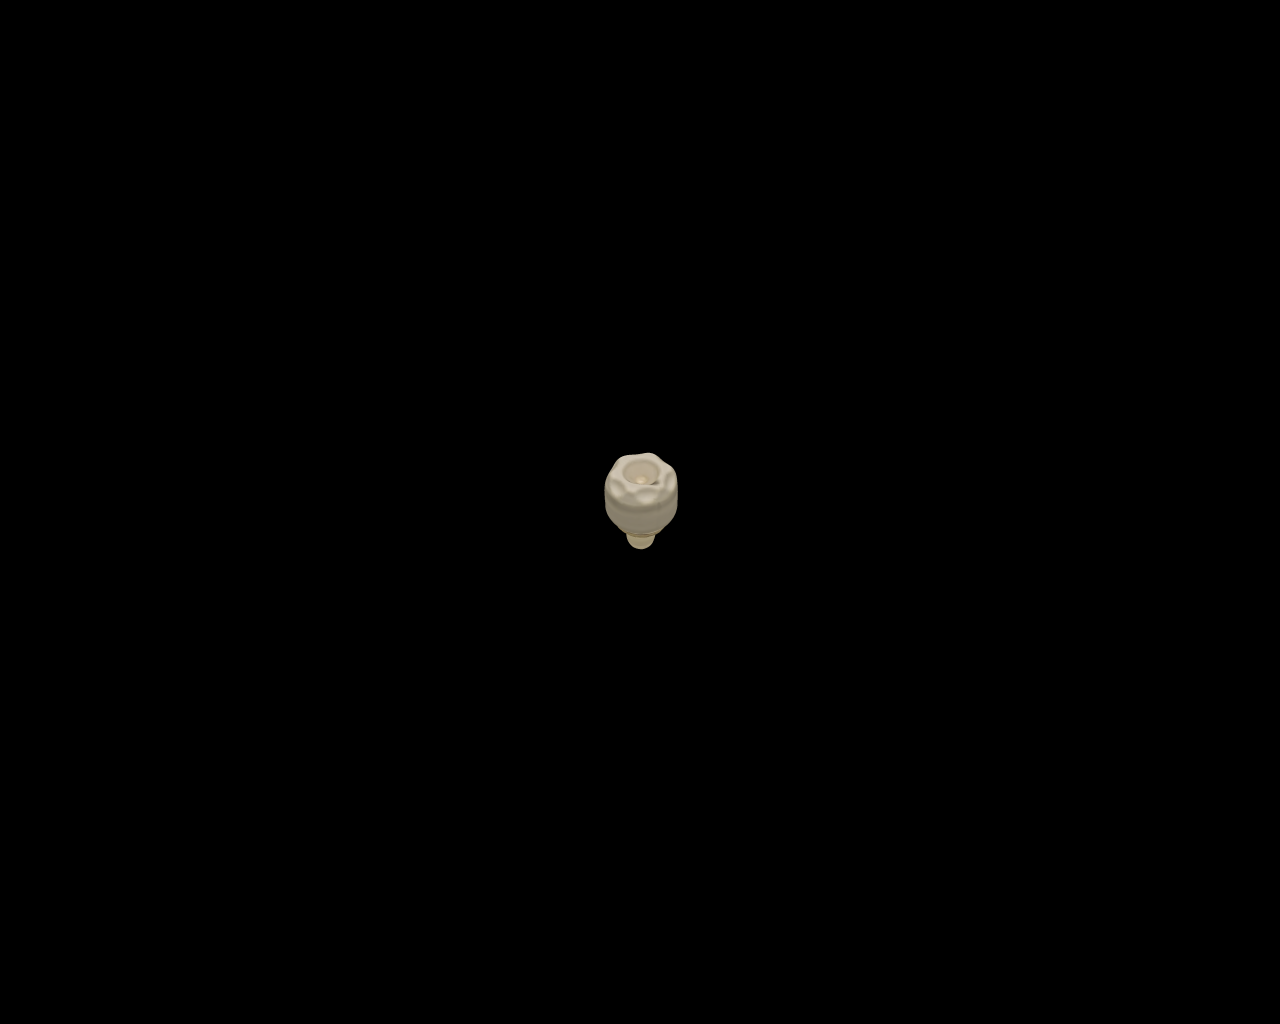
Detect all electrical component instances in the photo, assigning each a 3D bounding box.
[{"bbox_3d":[0.001,-0.003,0.650,0.043,0.062,0.043,0,44,0],"label":"electrical component"}]
